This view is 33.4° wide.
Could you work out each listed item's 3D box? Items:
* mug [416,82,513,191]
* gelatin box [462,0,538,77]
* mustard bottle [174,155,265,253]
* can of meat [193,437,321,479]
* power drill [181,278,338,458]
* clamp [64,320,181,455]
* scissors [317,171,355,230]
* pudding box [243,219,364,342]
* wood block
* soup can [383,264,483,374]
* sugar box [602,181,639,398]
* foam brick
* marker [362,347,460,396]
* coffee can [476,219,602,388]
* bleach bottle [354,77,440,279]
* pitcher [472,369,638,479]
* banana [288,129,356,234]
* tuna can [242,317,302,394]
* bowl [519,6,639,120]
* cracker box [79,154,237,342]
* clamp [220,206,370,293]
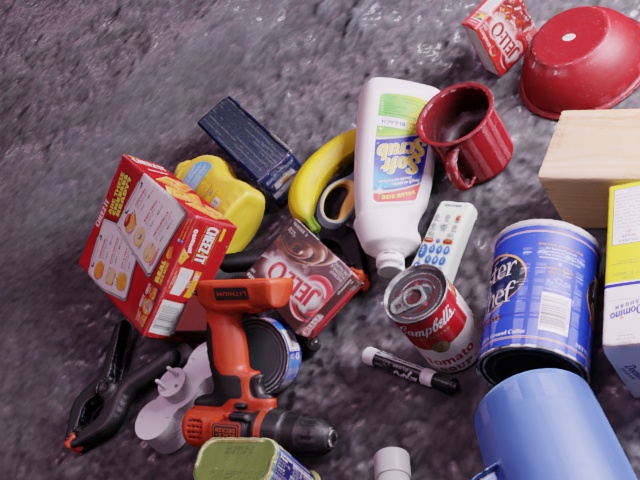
[{"bbox_3d":[0.164,-0.107,1.196,0.093,0.081,0.117,-9,50,31],"label":"mug"},{"bbox_3d":[0.218,-0.250,1.276,0.073,0.089,0.030,-45,44,-6],"label":"gelatin box"},{"bbox_3d":[-0.145,-0.058,1.396,0.192,0.058,0.096,42,108,49],"label":"mustard bottle"},{"bbox_3d":[-0.064,0.239,1.063,0.102,0.084,0.057,-7,51,32],"label":"can of meat"},{"bbox_3d":[-0.065,0.133,1.115,0.185,0.057,0.187,-2,87,29],"label":"power drill"},{"bbox_3d":[-0.253,0.176,1.292,0.171,0.039,0.120,-48,40,-8],"label":"clamp"},{"bbox_3d":[0.067,-0.075,1.268,0.096,0.016,0.201,34,55,4],"label":"scissors"},{"bbox_3d":[-0.019,0.044,1.185,0.090,0.039,0.114,-47,50,1],"label":"pudding box"},{"bbox_3d":[0.331,-0.067,1.031,0.206,0.090,0.090,4,58,38],"label":"wood block"},{"bbox_3d":[0.115,0.079,1.055,0.069,0.102,0.068,-20,45,21],"label":"soup can"},{"bbox_3d":[0.290,0.044,0.963,0.048,0.093,0.176,-9,50,33],"label":"sugar box"},{"bbox_3d":[-0.120,0.100,1.249,0.078,0.053,0.051,-5,52,34],"label":"foam brick"},{"bbox_3d":[0.093,0.134,1.087,0.121,0.020,0.020,15,65,43],"label":"marker"},{"bbox_3d":[0.206,0.066,0.999,0.103,0.102,0.140,-8,51,31],"label":"coffee can"},{"bbox_3d":[0.090,-0.069,1.223,0.102,0.068,0.251,10,57,-11],"label":"bleach bottle"},{"bbox_3d":[0.192,0.222,0.847,0.145,0.149,0.243,-30,39,15],"label":"pitcher"},{"bbox_3d":[0.014,-0.082,1.294,0.070,0.037,0.197,27,57,13],"label":"banana"},{"bbox_3d":[-0.063,0.127,1.169,0.086,0.033,0.086,-2,86,29],"label":"tuna can"},{"bbox_3d":[0.294,-0.214,1.215,0.162,0.055,0.162,-21,45,22],"label":"bowl"},{"bbox_3d":[-0.208,0.008,1.343,0.214,0.072,0.164,37,106,49],"label":"cracker box"},{"bbox_3d":[-0.008,0.002,1.264,0.210,0.036,0.164,22,66,43],"label":"clamp"}]
